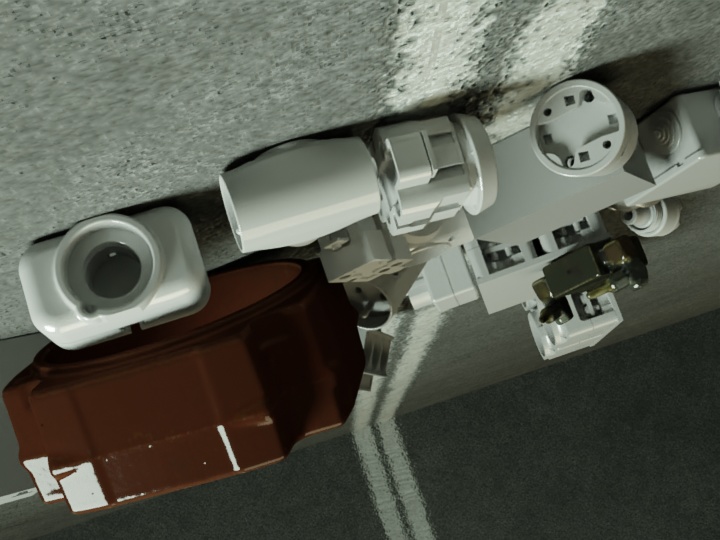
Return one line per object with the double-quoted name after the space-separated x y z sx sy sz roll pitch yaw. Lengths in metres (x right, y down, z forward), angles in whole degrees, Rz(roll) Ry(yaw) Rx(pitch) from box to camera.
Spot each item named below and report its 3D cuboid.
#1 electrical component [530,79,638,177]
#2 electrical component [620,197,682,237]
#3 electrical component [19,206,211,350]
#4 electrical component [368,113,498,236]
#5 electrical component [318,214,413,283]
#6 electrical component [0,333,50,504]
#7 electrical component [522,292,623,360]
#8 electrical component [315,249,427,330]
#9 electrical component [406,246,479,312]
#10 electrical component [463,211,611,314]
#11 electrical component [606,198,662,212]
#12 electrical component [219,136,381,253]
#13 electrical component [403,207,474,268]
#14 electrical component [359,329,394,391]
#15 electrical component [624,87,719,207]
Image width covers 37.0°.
0.133 -0.081 0.628 0.055 0.055 0.047 -25 171 25 "electrical component"
0.263 -0.052 0.985 0.062 0.043 0.043 -6 162 -43 "electrical component"
-0.134 0.004 0.594 0.095 0.053 0.059 -17 168 -8 "electrical component"
0.041 -0.054 0.595 0.057 0.058 0.078 -14 167 -10 "electrical component"
-0.002 -0.025 0.663 0.048 0.055 0.066 -26 166 32 "electrical component"
-0.235 0.105 0.771 0.186 0.105 0.060 -11 166 -33 "electrical component"
0.201 0.025 1.081 0.060 0.105 0.186 -19 168 0 "electrical component"
0.000 0.000 0.778 0.079 0.043 0.077 13 -143 18 "electrical component"
0.060 0.012 0.945 0.077 0.047 0.065 -20 168 5 "electrical component"
0.144 -0.020 0.902 0.105 0.060 0.186 -20 168 6 "electrical component"
0.202 -0.065 0.830 0.048 0.048 0.062 -14 174 -23 "electrical component"
-0.034 -0.036 0.590 0.077 0.044 0.079 -17 168 -11 "electrical component"
0.036 -0.034 0.712 0.077 0.044 0.079 -17 168 -9 "electrical component"
-0.011 0.079 1.087 0.063 0.078 0.121 9 174 14 "electrical component"
0.236 -0.090 0.757 0.100 0.048 0.100 -13 167 -26 "electrical component"
